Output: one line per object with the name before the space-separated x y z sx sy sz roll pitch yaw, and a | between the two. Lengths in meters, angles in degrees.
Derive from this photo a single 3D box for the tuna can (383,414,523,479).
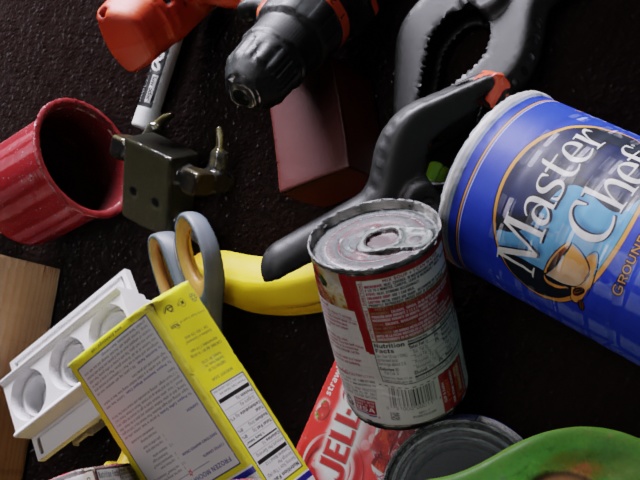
tuna can | 0.077 0.136 0.566 0.086 0.033 0.086 0 88 13

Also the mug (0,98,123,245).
mug | -0.195 -0.054 0.792 0.082 0.093 0.117 -24 35 33

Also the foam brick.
foam brick | 0.005 -0.067 0.673 0.053 0.051 0.078 -18 69 29

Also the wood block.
wood block | -0.272 0.112 0.793 0.090 0.090 0.206 2 79 35

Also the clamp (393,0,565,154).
clamp | 0.099 -0.150 0.639 0.165 0.036 0.210 40 98 36

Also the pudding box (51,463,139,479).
pudding box | -0.119 0.187 0.616 0.039 0.090 0.113 -21 78 2

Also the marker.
marker | -0.112 -0.140 0.792 0.020 0.020 0.121 16 87 36

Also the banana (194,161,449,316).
banana | -0.002 0.015 0.670 0.198 0.037 0.069 -19 48 28

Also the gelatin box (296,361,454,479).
gelatin box | 0.030 0.113 0.624 0.073 0.030 0.089 27 94 36

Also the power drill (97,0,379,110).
power drill | -0.053 -0.147 0.688 0.188 0.057 0.184 7 46 36

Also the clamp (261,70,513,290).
clamp | 0.062 -0.012 0.600 0.171 0.120 0.039 -49 20 9

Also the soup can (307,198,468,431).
soup can | 0.037 0.039 0.552 0.069 0.068 0.102 9 126 36

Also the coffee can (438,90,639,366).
coffee can | 0.144 -0.003 0.530 0.140 0.102 0.103 31 96 35

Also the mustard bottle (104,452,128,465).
mustard bottle | -0.138 0.223 0.693 0.096 0.058 0.191 9 84 33

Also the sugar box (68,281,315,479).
sugar box | -0.068 0.122 0.633 0.093 0.048 0.176 -36 87 38

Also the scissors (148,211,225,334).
scissors | -0.061 0.066 0.676 0.202 0.016 0.096 59 145 26
